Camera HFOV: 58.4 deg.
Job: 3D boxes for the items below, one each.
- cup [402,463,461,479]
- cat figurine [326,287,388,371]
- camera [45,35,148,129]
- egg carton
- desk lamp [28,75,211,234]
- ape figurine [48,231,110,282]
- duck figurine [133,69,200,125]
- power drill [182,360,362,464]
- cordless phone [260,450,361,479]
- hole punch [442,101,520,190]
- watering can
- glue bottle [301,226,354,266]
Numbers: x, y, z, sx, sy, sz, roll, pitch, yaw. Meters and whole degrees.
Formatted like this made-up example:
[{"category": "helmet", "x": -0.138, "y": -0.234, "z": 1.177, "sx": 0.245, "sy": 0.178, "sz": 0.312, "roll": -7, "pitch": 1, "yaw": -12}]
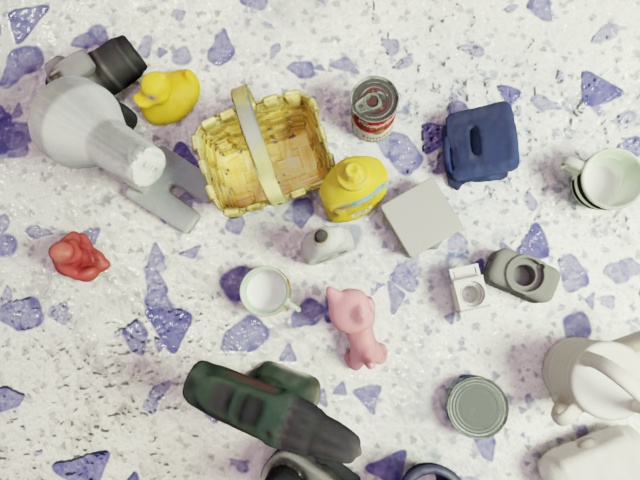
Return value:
[{"category": "cup", "x": 0.150, "y": 0.354, "z": 0.775, "sx": 0.091, "sy": 0.095, "sz": 0.118, "roll": -11, "pitch": 82, "yaw": 2}, {"category": "cat figurine", "x": 0.052, "y": 0.121, "z": 0.798, "sx": 0.067, "sy": 0.118, "sz": 0.128, "roll": -18, "pitch": 82, "yaw": 1}, {"category": "camera", "x": -0.330, "y": -0.242, "z": 0.874, "sx": 0.137, "sy": 0.101, "sz": 0.143, "roll": -36, "pitch": 82, "yaw": -1}, {"category": "egg carton", "x": 0.378, "y": 0.319, "z": 0.778, "sx": 0.150, "sy": 0.069, "sz": 0.107, "roll": -23, "pitch": 82, "yaw": 0}, {"category": "desk lamp", "x": -0.264, "y": -0.116, "z": 0.798, "sx": 0.203, "sy": 0.213, "sz": 0.118, "roll": 31, "pitch": 86, "yaw": 7}, {"category": "ape figurine", "x": -0.366, "y": 0.024, "z": 0.848, "sx": 0.076, "sy": 0.092, "sz": 0.078, "roll": -6, "pitch": 82, "yaw": 3}, {"category": "duck figurine", "x": -0.238, "y": -0.230, "z": 0.875, "sx": 0.104, "sy": 0.086, "sz": 0.077, "roll": -36, "pitch": 82, "yaw": -1}, {"category": "power drill", "x": -0.054, "y": 0.215, "z": 0.747, "sx": 0.229, "sy": 0.208, "sz": 0.076, "roll": 18, "pitch": 84, "yaw": 6}, {"category": "cordless phone", "x": -0.014, "y": 0.338, "z": 0.741, "sx": 0.147, "sy": 0.185, "sz": 0.094, "roll": 30, "pitch": 86, "yaw": 7}, {"category": "hole punch", "x": 0.230, "y": -0.137, "z": 0.833, "sx": 0.101, "sy": 0.091, "sz": 0.109, "roll": -6, "pitch": 83, "yaw": 3}, {"category": "watering can", "x": 0.369, "y": 0.172, "z": 0.734, "sx": 0.101, "sy": 0.194, "sz": 0.173, "roll": 24, "pitch": 85, "yaw": 6}, {"category": "glue bottle", "x": 0.007, "y": 0.003, "z": 0.787, "sx": 0.078, "sy": 0.173, "sz": 0.037, "roll": -19, "pitch": 82, "yaw": 1}]
